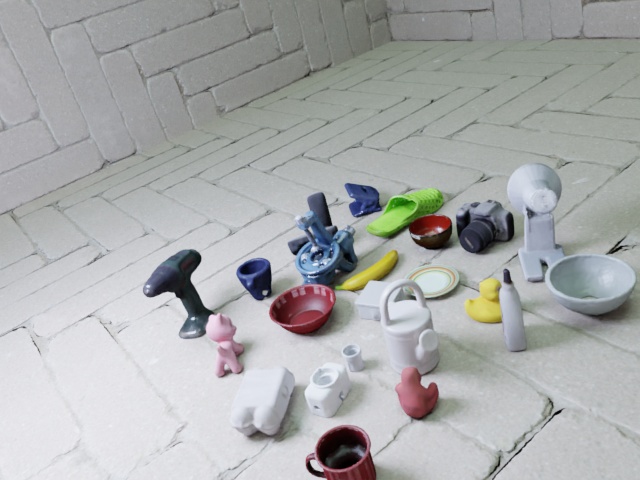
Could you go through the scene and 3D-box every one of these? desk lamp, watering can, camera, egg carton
[{"bbox_3d":[0.499,-0.049,1.296,0.117,0.214,0.203,-8,30,14],"label":"desk lamp"},{"bbox_3d":[0.174,0.163,1.107,0.101,0.194,0.172,-35,34,-31],"label":"watering can"},{"bbox_3d":[0.396,-0.037,1.445,0.142,0.101,0.137,15,41,43],"label":"camera"},{"bbox_3d":[-0.109,0.311,1.118,0.107,0.069,0.150,-7,30,16],"label":"egg carton"}]

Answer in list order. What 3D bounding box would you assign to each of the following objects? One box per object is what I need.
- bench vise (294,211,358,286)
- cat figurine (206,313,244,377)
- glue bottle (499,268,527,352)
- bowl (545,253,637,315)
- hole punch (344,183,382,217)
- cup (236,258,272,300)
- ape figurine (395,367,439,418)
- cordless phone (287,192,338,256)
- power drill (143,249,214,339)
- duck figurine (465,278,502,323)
[{"bbox_3d":[0.003,0.005,1.445,0.121,0.220,0.208,-1,32,26],"label":"bench vise"},{"bbox_3d":[-0.219,0.222,1.282,0.067,0.118,0.127,-16,29,1],"label":"cat figurine"},{"bbox_3d":[0.364,0.126,1.097,0.037,0.173,0.078,-11,29,10],"label":"glue bottle"},{"bbox_3d":[0.545,0.100,1.155,0.167,0.075,0.167,-12,29,7],"label":"bowl"},{"bbox_3d":[0.132,-0.136,1.765,0.101,0.091,0.108,-17,29,-1],"label":"hole punch"},{"bbox_3d":[-0.160,0.113,1.468,0.091,0.095,0.117,-12,29,8],"label":"cup"},{"bbox_3d":[0.170,0.267,1.032,0.077,0.092,0.076,5,35,33],"label":"ape figurine"},{"bbox_3d":[-0.028,-0.040,1.577,0.147,0.185,0.094,-20,29,-6],"label":"cordless phone"},{"bbox_3d":[-0.338,0.134,1.402,0.075,0.209,0.229,-7,30,15],"label":"power drill"},{"bbox_3d":[0.355,0.121,1.203,0.104,0.086,0.077,-9,29,13],"label":"duck figurine"}]
